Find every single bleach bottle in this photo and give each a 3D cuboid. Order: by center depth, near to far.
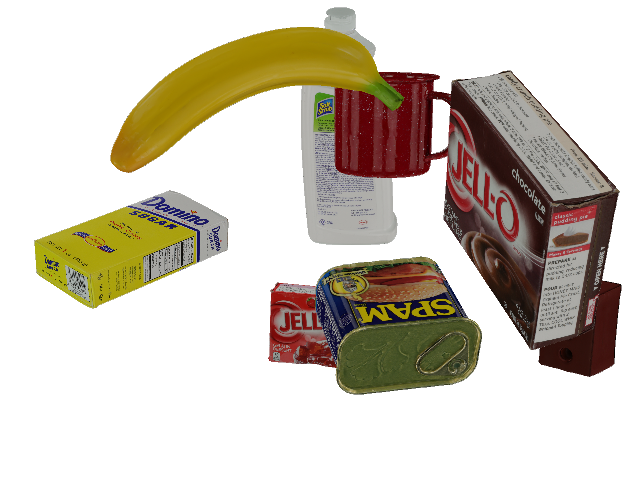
[{"bbox_3d":[0.031,-0.117,1.114,0.102,0.251,0.068,-1,30,1],"label":"bleach bottle"}]

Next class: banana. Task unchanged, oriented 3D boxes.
[{"bbox_3d":[-0.045,-0.098,0.685,0.197,0.070,0.037,-16,-22,-15],"label":"banana"}]

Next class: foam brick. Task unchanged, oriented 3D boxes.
[{"bbox_3d":[0.232,0.075,0.956,0.053,0.078,0.051,12,18,38],"label":"foam brick"}]

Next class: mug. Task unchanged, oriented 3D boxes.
[{"bbox_3d":[0.064,-0.097,0.889,0.117,0.081,0.093,6,13,24],"label":"mug"}]

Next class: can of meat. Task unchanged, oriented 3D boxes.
[{"bbox_3d":[0.051,0.057,0.757,0.102,0.057,0.084,-5,33,-12],"label":"can of meat"}]

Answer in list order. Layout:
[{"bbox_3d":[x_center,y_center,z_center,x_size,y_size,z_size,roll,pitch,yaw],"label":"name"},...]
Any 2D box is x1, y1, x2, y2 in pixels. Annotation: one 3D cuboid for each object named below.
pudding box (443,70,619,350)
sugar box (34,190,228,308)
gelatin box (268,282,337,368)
[{"bbox_3d":[0.099,-0.018,0.527,0.039,0.090,0.113,-15,41,-13],"label":"pudding box"},{"bbox_3d":[-0.187,0.004,1.075,0.093,0.048,0.175,26,38,34],"label":"sugar box"},{"bbox_3d":[-0.004,0.082,1.027,0.089,0.073,0.030,5,15,9],"label":"gelatin box"}]
